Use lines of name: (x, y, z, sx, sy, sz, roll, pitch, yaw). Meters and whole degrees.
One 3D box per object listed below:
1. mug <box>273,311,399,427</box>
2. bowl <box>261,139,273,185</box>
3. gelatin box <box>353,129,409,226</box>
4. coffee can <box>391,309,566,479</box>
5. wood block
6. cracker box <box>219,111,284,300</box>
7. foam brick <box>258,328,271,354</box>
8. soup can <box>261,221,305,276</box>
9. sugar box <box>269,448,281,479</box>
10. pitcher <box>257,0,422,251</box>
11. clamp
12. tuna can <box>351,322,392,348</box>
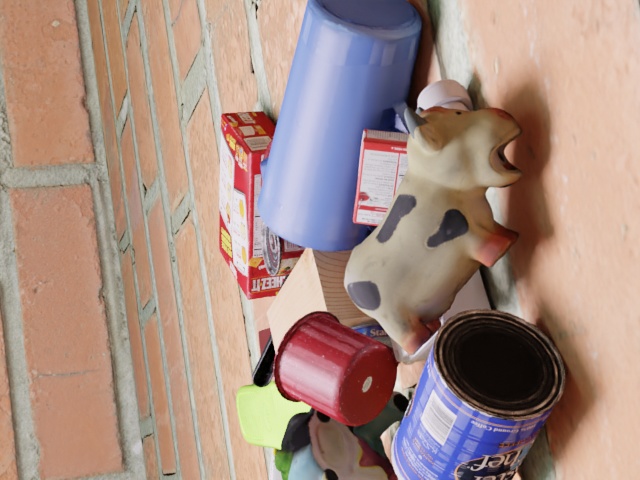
mug: (0.026, 0.120, 0.999, 0.082, 0.117, 0.093, 21, 113, 42)
bowl: (-0.024, -0.045, 1.295, 0.162, 0.055, 0.162, 174, 90, -72)
gelatin box: (0.071, -0.054, 0.977, 0.030, 0.073, 0.089, -80, -4, -58)
coffee can: (0.121, 0.137, 0.839, 0.140, 0.102, 0.103, 104, 154, -45)
wood block: (0.014, 0.077, 1.165, 0.206, 0.090, 0.091, 122, 139, -61)
cracker box: (-0.087, -0.050, 1.461, 0.164, 0.072, 0.214, -127, 35, -59)
foam brick: (-0.046, 0.141, 1.420, 0.078, 0.053, 0.051, 152, 111, -69)
soup can: (-0.008, 0.001, 1.186, 0.069, 0.102, 0.068, 174, 90, -72)
sugar box: (-0.044, 0.323, 1.394, 0.176, 0.048, 0.093, 146, 126, -85)
pitcher: (0.029, -0.113, 1.032, 0.145, 0.149, 0.243, -94, 14, -52)
clamp: (-0.041, 0.104, 1.324, 0.120, 0.039, 0.171, -28, 43, 48)
tuna can: (0.042, 0.115, 1.096, 0.086, 0.086, 0.034, 121, 138, -61)
